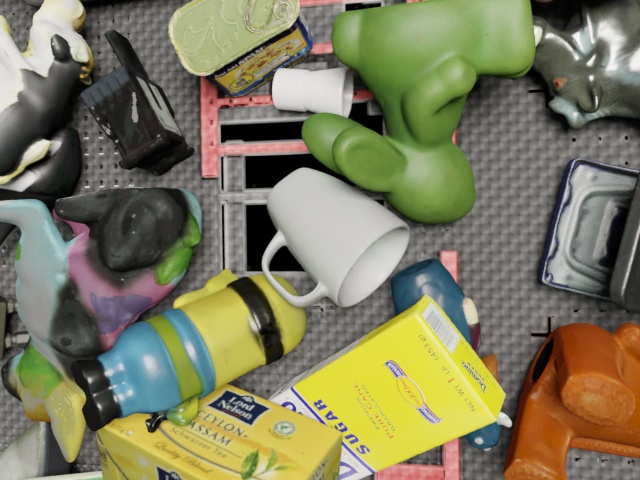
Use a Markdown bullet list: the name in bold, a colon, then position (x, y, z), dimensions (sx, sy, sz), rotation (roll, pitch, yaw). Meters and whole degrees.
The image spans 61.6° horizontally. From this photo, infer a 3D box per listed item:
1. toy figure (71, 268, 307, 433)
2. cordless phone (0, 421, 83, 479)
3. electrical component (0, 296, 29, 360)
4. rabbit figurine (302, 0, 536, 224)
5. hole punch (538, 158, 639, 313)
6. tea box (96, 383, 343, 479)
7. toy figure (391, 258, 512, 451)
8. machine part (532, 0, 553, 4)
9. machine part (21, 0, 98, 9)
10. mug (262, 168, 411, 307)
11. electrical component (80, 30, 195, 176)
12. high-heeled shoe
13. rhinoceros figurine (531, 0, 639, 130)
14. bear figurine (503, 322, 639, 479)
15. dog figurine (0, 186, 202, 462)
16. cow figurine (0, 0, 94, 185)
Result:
- **toy figure**: position (-0.092, 0.085, 0.419), dimensions (0.089, 0.180, 0.082), rotation (17, 119, 46)
- **cordless phone**: position (-0.320, 0.202, 0.499), dimensions (0.146, 0.088, 0.184), rotation (-43, 80, 8)
- **electrical component**: position (-0.314, 0.080, 0.494), dimensions (0.021, 0.094, 0.063), rotation (22, 106, 50)
- **rabbit figurine**: position (0.075, -0.086, 0.402), dimensions (0.159, 0.121, 0.170), rotation (-14, 112, -16)
- **hole punch**: position (0.241, -0.001, 0.406), dimensions (0.116, 0.092, 0.142), rotation (13, 90, -21)
- **tea box**: position (-0.079, 0.171, 0.420), dimensions (0.170, 0.098, 0.068), rotation (12, 114, 25)
- **toy figure**: position (0.109, 0.092, 0.435), dimensions (0.058, 0.064, 0.154), rotation (-25, 91, -29)
- **machine part**: position (0.180, -0.243, 0.384), dimensions (0.179, 0.056, 0.179), rotation (-6, 59, 9)
- **machine part**: position (-0.184, -0.254, 0.471), dimensions (0.243, 0.079, 0.079), rotation (-3, 90, 9)
- **mug**: position (-0.001, -0.001, 0.436), dimensions (0.109, 0.080, 0.107), rotation (-41, 61, -11)
- **electrical component**: position (-0.166, -0.119, 0.471), dimensions (0.048, 0.075, 0.119), rotation (-31, 90, 8)
- **high-heeled shoe**: position (-0.348, -0.091, 0.501), dimensions (0.249, 0.086, 0.145), rotation (31, 93, 3)
- **rhinoceros figurine**: position (0.231, -0.131, 0.409), dimensions (0.190, 0.073, 0.112), rotation (29, 106, 6)
- **bear figurine**: position (0.247, 0.144, 0.381), dimensions (0.196, 0.132, 0.120), rotation (28, 121, 12)
- **dog figurine**: position (-0.186, 0.069, 0.464), dimensions (0.192, 0.108, 0.219), rotation (-5, 94, 7)
- **cow figurine**: position (-0.243, -0.129, 0.450), dimensions (0.098, 0.068, 0.167), rotation (43, 75, -8)
